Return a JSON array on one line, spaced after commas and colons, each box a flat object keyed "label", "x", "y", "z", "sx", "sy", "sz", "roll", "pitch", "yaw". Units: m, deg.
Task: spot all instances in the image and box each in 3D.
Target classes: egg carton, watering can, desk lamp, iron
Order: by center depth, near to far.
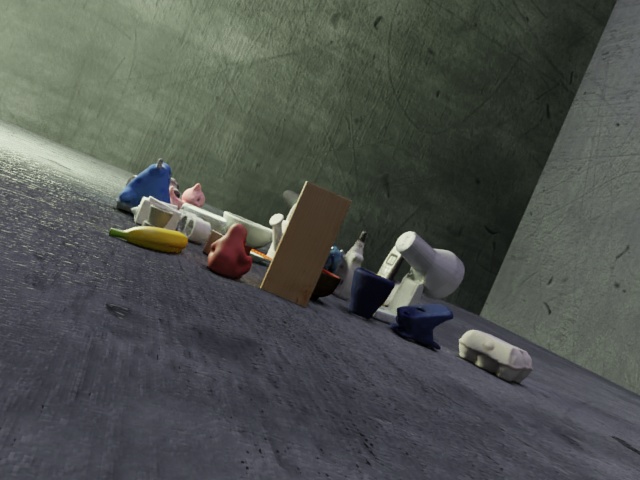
[{"label": "egg carton", "x": 0.374, "y": 0.247, "z": 1.228, "sx": 0.149, "sy": 0.069, "sz": 0.108, "roll": 24, "pitch": 2, "yaw": 43}, {"label": "desk lamp", "x": 0.217, "y": 0.098, "z": 1.339, "sx": 0.204, "sy": 0.213, "sz": 0.117, "roll": 22, "pitch": 2, "yaw": -32}, {"label": "iron", "x": -0.385, "y": -0.121, "z": 1.348, "sx": 0.119, "sy": 0.141, "sz": 0.258, "roll": 23, "pitch": 1, "yaw": -10}, {"label": "watering can", "x": -0.069, "y": -0.019, "z": 1.560, "sx": 0.100, "sy": 0.194, "sz": 0.173, "roll": 24, "pitch": 1, "yaw": 19}]

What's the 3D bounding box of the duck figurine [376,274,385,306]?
[{"label": "duck figurine", "x": 0.138, "y": 0.131, "z": 1.469, "sx": 0.078, "sy": 0.086, "sz": 0.104, "roll": 23, "pitch": 2, "yaw": -24}]

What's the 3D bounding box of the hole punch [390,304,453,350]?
[{"label": "hole punch", "x": 0.211, "y": 0.166, "z": 1.193, "sx": 0.101, "sy": 0.091, "sz": 0.108, "roll": 23, "pitch": 1, "yaw": -11}]

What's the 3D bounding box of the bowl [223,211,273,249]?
[{"label": "bowl", "x": -0.213, "y": -0.019, "z": 1.658, "sx": 0.167, "sy": 0.075, "sz": 0.167, "roll": 23, "pitch": 1, "yaw": 0}]

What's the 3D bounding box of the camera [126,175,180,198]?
[{"label": "camera", "x": -0.490, "y": -0.152, "z": 1.653, "sx": 0.142, "sy": 0.101, "sz": 0.137, "roll": 24, "pitch": 2, "yaw": 40}]

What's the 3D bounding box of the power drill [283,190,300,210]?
[{"label": "power drill", "x": -0.073, "y": -0.034, "z": 1.759, "sx": 0.228, "sy": 0.208, "sz": 0.076, "roll": 24, "pitch": 2, "yaw": 43}]

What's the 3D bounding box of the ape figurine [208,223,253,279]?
[{"label": "ape figurine", "x": -0.151, "y": 0.016, "z": 0.985, "sx": 0.077, "sy": 0.092, "sz": 0.076, "roll": 24, "pitch": 1, "yaw": 20}]

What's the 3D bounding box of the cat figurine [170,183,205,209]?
[{"label": "cat figurine", "x": -0.372, "y": -0.108, "z": 1.581, "sx": 0.067, "sy": 0.118, "sz": 0.128, "roll": 24, "pitch": 2, "yaw": 43}]

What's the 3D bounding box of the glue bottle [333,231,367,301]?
[{"label": "glue bottle", "x": 0.077, "y": 0.059, "z": 1.409, "sx": 0.037, "sy": 0.173, "sz": 0.078, "roll": 22, "pitch": 2, "yaw": -25}]

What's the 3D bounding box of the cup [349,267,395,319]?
[{"label": "cup", "x": 0.094, "y": 0.113, "z": 1.216, "sx": 0.092, "sy": 0.095, "sz": 0.117, "roll": 22, "pitch": 2, "yaw": -26}]

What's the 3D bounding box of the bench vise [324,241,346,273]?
[{"label": "bench vise", "x": 0.003, "y": 0.001, "z": 1.441, "sx": 0.121, "sy": 0.220, "sz": 0.208, "roll": 24, "pitch": 1, "yaw": 18}]

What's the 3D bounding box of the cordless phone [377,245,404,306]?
[{"label": "cordless phone", "x": 0.207, "y": 0.104, "z": 1.566, "sx": 0.094, "sy": 0.185, "sz": 0.147, "roll": 22, "pitch": 2, "yaw": -36}]
